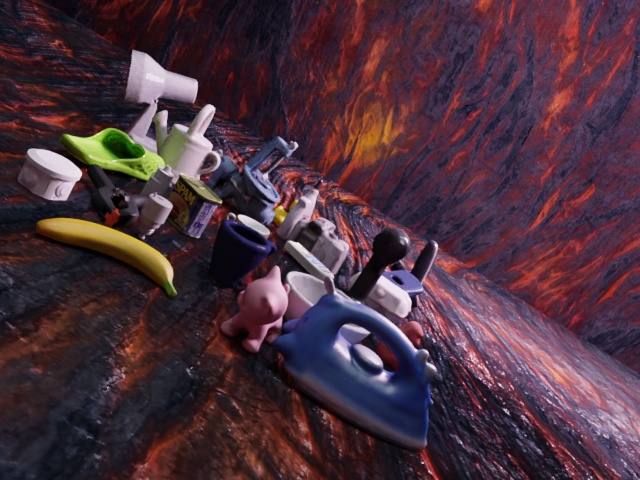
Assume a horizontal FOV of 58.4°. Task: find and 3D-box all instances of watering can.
[{"bbox_3d":[-0.304,-0.229,1.309,0.173,0.194,0.100,27,13,-24],"label":"watering can"}]

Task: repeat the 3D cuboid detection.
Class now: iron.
[{"bbox_3d":[0.070,0.167,0.787,0.258,0.141,0.119,32,12,0],"label":"iron"}]

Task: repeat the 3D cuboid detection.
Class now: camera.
[{"bbox_3d":[0.013,0.005,1.403,0.143,0.101,0.137,36,12,16],"label":"camera"}]

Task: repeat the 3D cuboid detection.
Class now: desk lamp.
[{"bbox_3d":[-0.407,-0.329,1.407,0.204,0.213,0.117,26,13,-27],"label":"desk lamp"}]

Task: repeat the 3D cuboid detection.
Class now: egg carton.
[{"bbox_3d":[0.135,0.127,1.298,0.150,0.069,0.107,35,12,12],"label":"egg carton"}]

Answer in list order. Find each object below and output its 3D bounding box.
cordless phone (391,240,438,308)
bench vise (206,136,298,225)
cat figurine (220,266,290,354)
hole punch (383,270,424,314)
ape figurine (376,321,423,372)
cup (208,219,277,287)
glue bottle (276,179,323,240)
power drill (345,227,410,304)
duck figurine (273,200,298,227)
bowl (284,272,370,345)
[{"bbox_3d":[0.253,0.076,1.524,0.094,0.185,0.147,29,12,-15],"label":"cordless phone"},{"bbox_3d":[-0.163,-0.169,1.366,0.208,0.219,0.121,30,12,-10],"label":"bench vise"},{"bbox_3d":[-0.075,0.090,0.789,0.067,0.117,0.128,35,12,13],"label":"cat figurine"},{"bbox_3d":[0.185,0.119,1.406,0.101,0.091,0.108,23,15,-36],"label":"hole punch"},{"bbox_3d":[0.151,0.189,1.032,0.076,0.092,0.078,38,13,26],"label":"ape figurine"},{"bbox_3d":[-0.132,0.030,0.944,0.118,0.095,0.091,18,18,-49],"label":"cup"},{"bbox_3d":[-0.041,-0.076,1.417,0.037,0.173,0.078,36,12,20],"label":"glue bottle"},{"bbox_3d":[0.111,0.063,1.155,0.075,0.208,0.230,32,12,-1],"label":"power drill"},{"bbox_3d":[-0.072,-0.066,1.511,0.104,0.086,0.078,38,13,25],"label":"duck figurine"},{"bbox_3d":[-0.001,0.127,0.935,0.167,0.074,0.167,31,12,-7],"label":"bowl"}]
